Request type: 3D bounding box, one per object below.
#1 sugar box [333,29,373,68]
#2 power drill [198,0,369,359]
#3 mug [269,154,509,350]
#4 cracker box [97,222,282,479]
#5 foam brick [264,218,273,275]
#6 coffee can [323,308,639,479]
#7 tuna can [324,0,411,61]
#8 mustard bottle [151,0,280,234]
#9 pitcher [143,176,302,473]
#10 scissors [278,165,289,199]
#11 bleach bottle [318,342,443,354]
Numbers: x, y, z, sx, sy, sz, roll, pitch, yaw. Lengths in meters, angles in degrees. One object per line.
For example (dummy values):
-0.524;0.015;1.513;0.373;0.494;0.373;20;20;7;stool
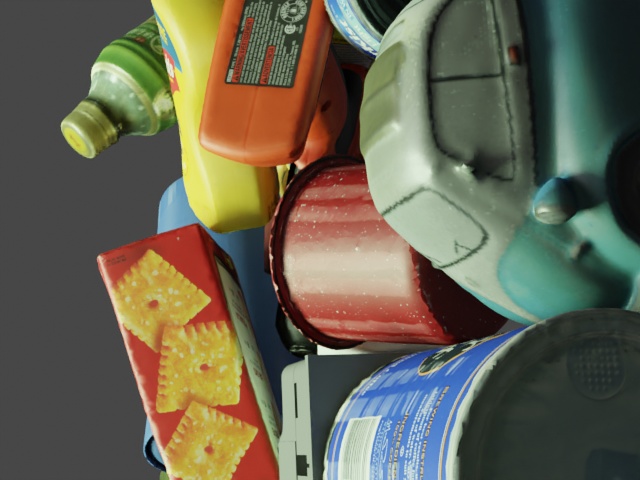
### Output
-0.021;-0.109;0.723;0.176;0.093;0.048;127;143;-65;sugar box
-0.009;-0.042;0.581;0.187;0.057;0.184;60;-144;-67;power drill
0.045;-0.002;0.484;0.082;0.117;0.093;-1;126;46;mug
-0.064;0.108;0.665;0.164;0.072;0.214;84;168;-83;cracker box
-0.005;0.001;0.738;0.078;0.053;0.051;-168;79;-73;foam brick
0.068;0.083;0.372;0.140;0.102;0.103;143;125;-71;coffee can
0.045;-0.124;0.494;0.034;0.086;0.086;-169;80;-73;tuna can
-0.062;-0.104;0.605;0.096;0.058;0.191;-105;7;-53;mustard bottle
-0.074;0.070;0.880;0.149;0.144;0.243;128;145;-46;pitcher
-0.034;-0.100;0.914;0.202;0.016;0.096;-111;28;-52;scissors
0.036;0.173;0.570;0.103;0.068;0.251;-154;63;-75;bleach bottle
